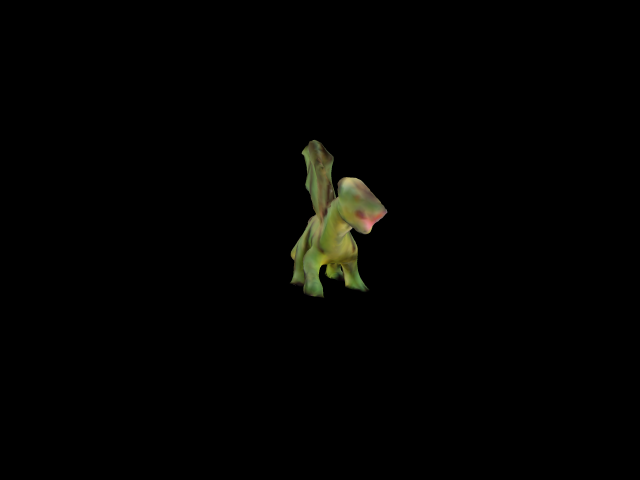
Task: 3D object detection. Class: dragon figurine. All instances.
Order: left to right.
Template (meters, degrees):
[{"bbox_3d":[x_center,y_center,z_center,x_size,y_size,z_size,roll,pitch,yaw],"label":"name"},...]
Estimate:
[{"bbox_3d":[0.003,-0.043,0.850,0.122,0.241,0.412,-3,10,-19],"label":"dragon figurine"}]
